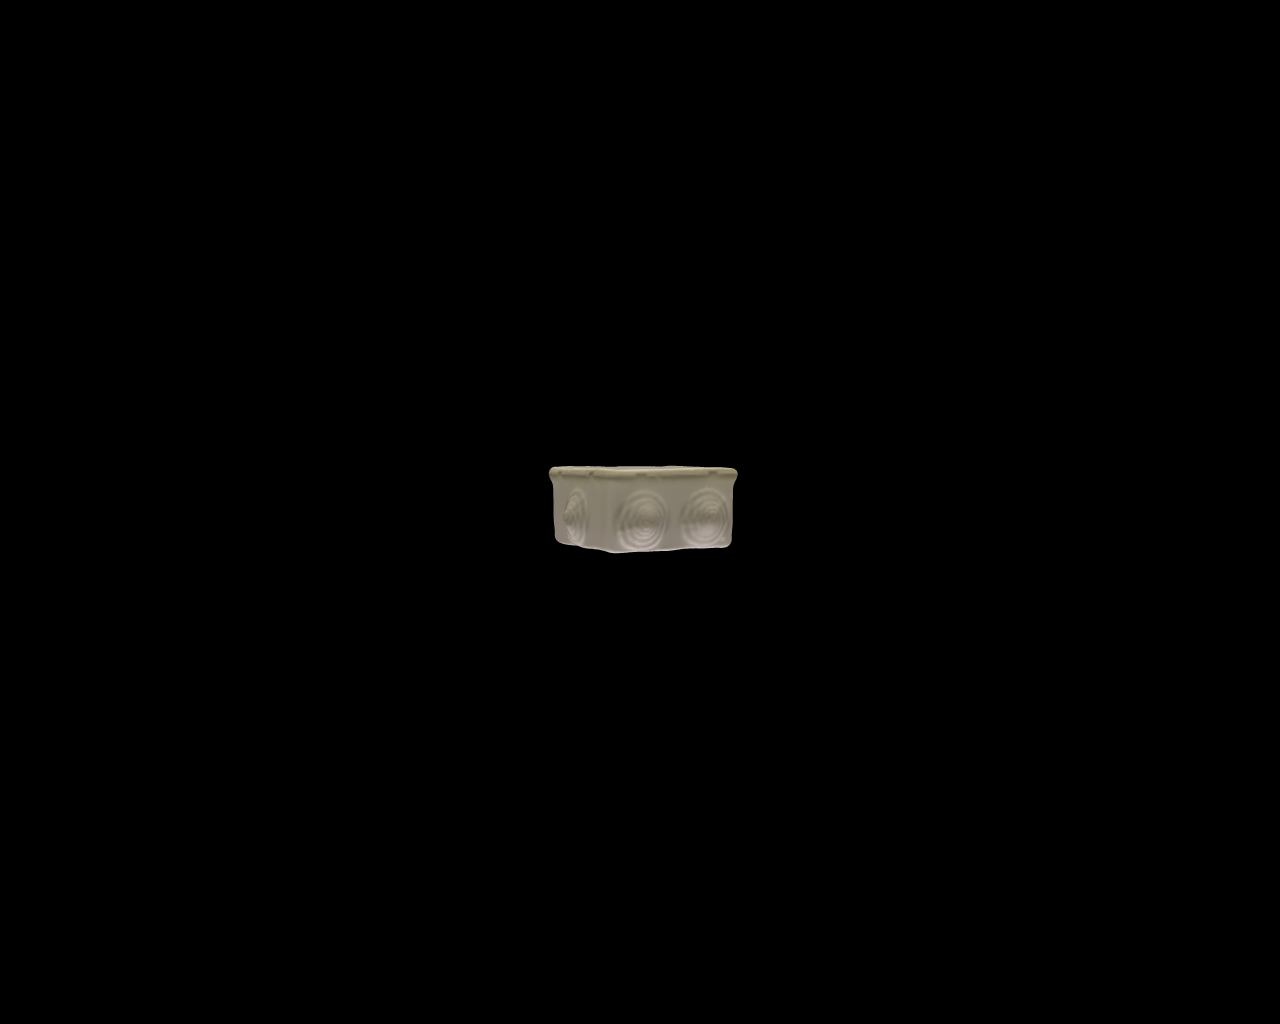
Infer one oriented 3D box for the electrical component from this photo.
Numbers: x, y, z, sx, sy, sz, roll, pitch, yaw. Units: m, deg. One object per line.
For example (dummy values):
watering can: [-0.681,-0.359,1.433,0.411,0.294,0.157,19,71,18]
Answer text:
electrical component: [0.001,-0.003,0.650,0.100,0.048,0.099,-2,4,-27]
